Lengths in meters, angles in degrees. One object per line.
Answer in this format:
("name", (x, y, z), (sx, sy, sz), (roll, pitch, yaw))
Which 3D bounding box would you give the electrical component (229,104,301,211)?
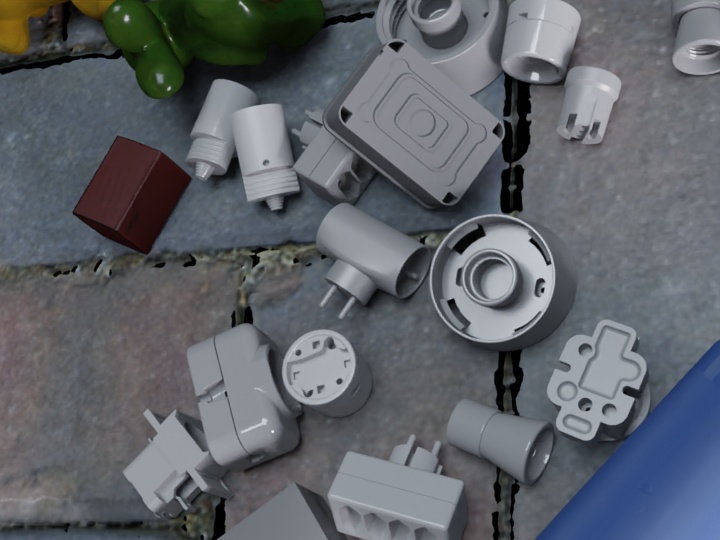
("electrical component", (-0.075, -0.088, 0.860), (0.043, 0.043, 0.081), (-13, 88, 16))

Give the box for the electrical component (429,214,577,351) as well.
("electrical component", (0.100, 0.008, 0.761), (0.099, 0.064, 0.099), (-3, 81, 22))

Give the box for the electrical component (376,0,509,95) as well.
("electrical component", (0.064, -0.195, 0.848), (0.108, 0.060, 0.108), (-8, 66, 18))

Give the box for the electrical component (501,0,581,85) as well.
("electrical component", (0.136, -0.173, 0.816), (0.055, 0.055, 0.047), (8, 75, 24))

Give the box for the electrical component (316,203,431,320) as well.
("electrical component", (0.000, 0.000, 0.799), (0.077, 0.044, 0.079), (30, 82, 29))

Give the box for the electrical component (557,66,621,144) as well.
("electrical component", (0.167, -0.120, 0.790), (0.040, 0.040, 0.046), (12, 78, 25))

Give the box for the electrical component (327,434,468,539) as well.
("electrical component", (0.033, 0.143, 0.724), (0.083, 0.047, 0.075), (11, 50, 20))

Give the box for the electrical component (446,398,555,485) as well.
("electrical component", (0.091, 0.111, 0.720), (0.065, 0.044, 0.044), (19, 76, 32))

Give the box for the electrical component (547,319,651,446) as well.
("electrical component", (0.158, 0.078, 0.699), (0.058, 0.057, 0.078), (20, 77, 27))

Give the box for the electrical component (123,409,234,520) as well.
("electrical component", (-0.135, 0.144, 0.791), (0.064, 0.042, 0.081), (-45, 60, 0))

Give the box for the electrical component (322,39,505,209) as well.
("electrical component", (0.038, -0.106, 0.790), (0.113, 0.057, 0.078), (37, 83, -13))

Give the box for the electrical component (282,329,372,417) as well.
("electrical component", (-0.022, 0.076, 0.773), (0.055, 0.047, 0.055), (-8, 66, 18))

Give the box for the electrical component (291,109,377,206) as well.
("electrical component", (-0.021, -0.103, 0.850), (0.076, 0.047, 0.083), (31, 82, 30))

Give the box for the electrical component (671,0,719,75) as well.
("electrical component", (0.249, -0.176, 0.779), (0.045, 0.045, 0.055), (-2, 67, 20))

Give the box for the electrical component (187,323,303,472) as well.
("electrical component", (-0.082, 0.091, 0.786), (0.059, 0.053, 0.095), (-24, 62, 10))

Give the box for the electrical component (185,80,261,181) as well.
("electrical component", (-0.117, -0.112, 0.891), (0.043, 0.043, 0.081), (13, 73, 25))
